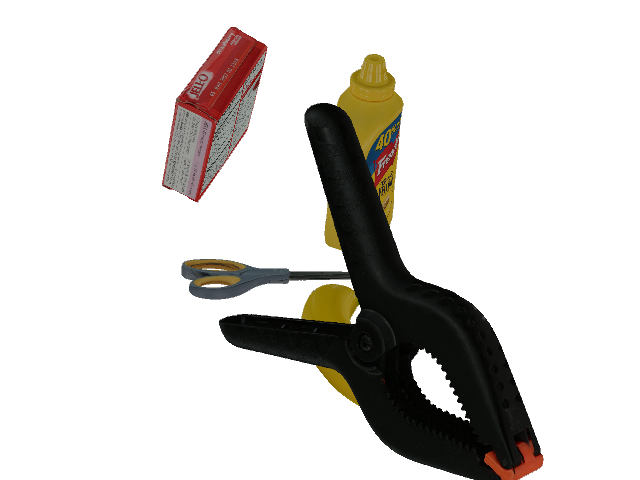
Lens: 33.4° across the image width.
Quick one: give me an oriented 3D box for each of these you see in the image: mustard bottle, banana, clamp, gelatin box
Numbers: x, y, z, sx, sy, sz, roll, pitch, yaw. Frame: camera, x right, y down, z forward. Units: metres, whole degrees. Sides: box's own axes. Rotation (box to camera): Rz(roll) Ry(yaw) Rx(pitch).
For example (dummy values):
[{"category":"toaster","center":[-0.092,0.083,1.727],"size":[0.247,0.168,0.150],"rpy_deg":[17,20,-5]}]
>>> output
[{"category":"mustard bottle","center":[0.043,-0.087,1.007],"size":[0.058,0.192,0.096],"rpy_deg":[20,41,21]},{"category":"banana","center":[0.023,0.074,0.781],"size":[0.069,0.037,0.198],"rpy_deg":[-8,25,-5]},{"category":"clamp","center":[0.034,0.038,0.551],"size":[0.036,0.165,0.210],"rpy_deg":[-14,42,-44]},{"category":"gelatin box","center":[-0.068,-0.079,0.674],"size":[0.030,0.073,0.089],"rpy_deg":[26,-35,4]}]

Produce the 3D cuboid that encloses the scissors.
[{"category":"scissors","center":[-0.053,0.044,1.138],"size":[0.202,0.016,0.096],"rpy_deg":[5,21,6]}]
